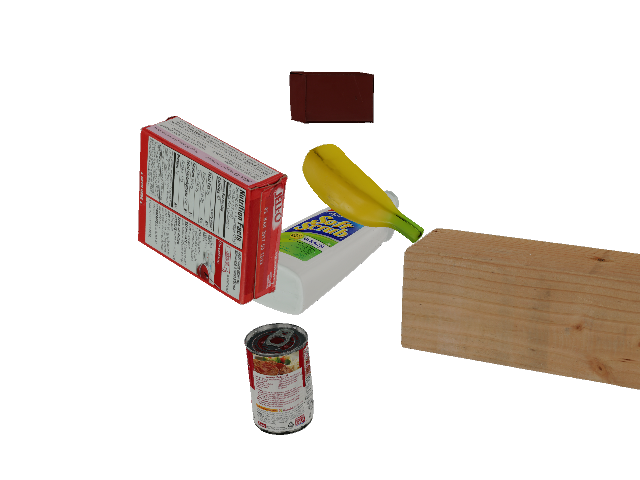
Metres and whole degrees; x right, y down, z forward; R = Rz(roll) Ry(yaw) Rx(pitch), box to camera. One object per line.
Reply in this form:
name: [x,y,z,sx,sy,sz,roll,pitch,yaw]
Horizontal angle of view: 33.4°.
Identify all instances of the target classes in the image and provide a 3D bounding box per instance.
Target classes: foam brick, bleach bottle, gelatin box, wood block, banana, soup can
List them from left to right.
gelatin box: [-0.060,-0.017,0.581,0.089,0.073,0.030,29,38,32]
soup can: [-0.044,0.150,1.155,0.068,0.102,0.068,-4,24,1]
bleach bottle: [0.012,-0.002,1.299,0.103,0.068,0.250,20,36,29]
foam brick: [0.012,-0.150,1.117,0.078,0.051,0.053,-3,12,-18]
banana: [0.017,-0.043,0.815,0.069,0.037,0.198,42,5,-22]
wood block: [0.181,0.053,0.905,0.206,0.090,0.090,8,17,25]
